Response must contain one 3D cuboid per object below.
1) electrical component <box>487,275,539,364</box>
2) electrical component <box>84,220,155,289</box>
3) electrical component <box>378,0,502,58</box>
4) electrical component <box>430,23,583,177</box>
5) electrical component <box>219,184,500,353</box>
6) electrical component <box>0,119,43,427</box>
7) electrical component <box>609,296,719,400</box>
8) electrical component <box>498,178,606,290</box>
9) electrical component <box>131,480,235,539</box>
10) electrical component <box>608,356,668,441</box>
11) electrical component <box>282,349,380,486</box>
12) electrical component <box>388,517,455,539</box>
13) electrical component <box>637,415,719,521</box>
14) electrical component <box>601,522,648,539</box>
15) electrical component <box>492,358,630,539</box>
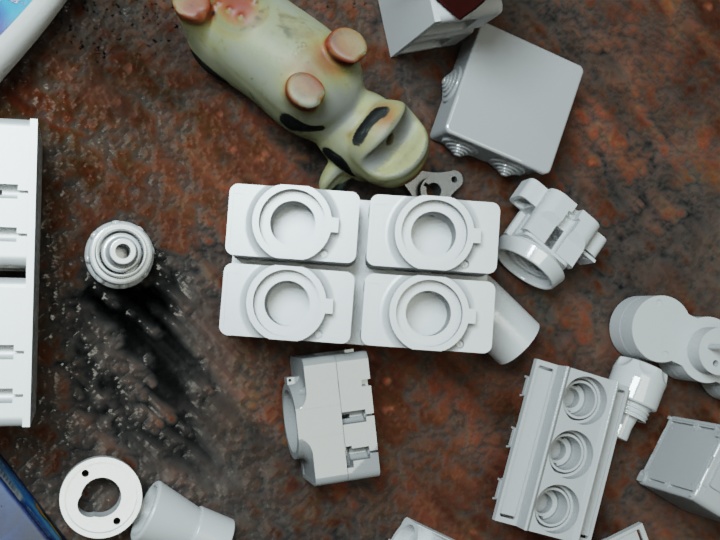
[{"bbox_3d":[0.092,0.028,0.810,0.081,0.043,0.043,43,78,-10],"label":"electrical component"},{"bbox_3d":[-0.163,-0.011,0.734,0.048,0.062,0.048,1,88,-15],"label":"electrical component"},{"bbox_3d":[0.045,-0.261,0.776,0.060,0.105,0.186,-13,91,-15],"label":"electrical component"},{"bbox_3d":[0.109,-0.126,0.818,0.100,0.048,0.099,21,83,-13],"label":"electrical component"},{"bbox_3d":[0.000,0.000,0.756,0.186,0.060,0.105,4,87,-1],"label":"electrical component"},{"bbox_3d":[-0.239,0.002,0.691,0.060,0.105,0.186,1,88,-15],"label":"electrical component"},{"bbox_3d":[0.272,0.063,0.841,0.138,0.074,0.052,24,82,-13],"label":"electrical component"},{"bbox_3d":[0.140,-0.022,0.818,0.078,0.058,0.057,39,77,-11],"label":"electrical component"},{"bbox_3d":[-0.121,0.180,0.751,0.065,0.044,0.044,27,81,-17],"label":"electrical component"},{"bbox_3d":[0.211,0.102,0.840,0.043,0.043,0.062,25,83,-13],"label":"electrical component"},{"bbox_3d":[-0.023,0.105,0.773,0.056,0.050,0.089,-6,90,-15],"label":"electrical component"},{"bbox_3d":[0.051,0.214,0.769,0.056,0.089,0.050,28,81,-12],"label":"electrical component"},{"bbox_3d":[0.272,0.156,0.826,0.061,0.096,0.061,32,80,-12],"label":"electrical component"},{"bbox_3d":[0.168,0.249,0.813,0.121,0.063,0.078,-22,94,-15],"label":"electrical component"},{"bbox_3d":[0.147,0.135,0.811,0.079,0.063,0.121,17,84,-14],"label":"electrical component"}]
